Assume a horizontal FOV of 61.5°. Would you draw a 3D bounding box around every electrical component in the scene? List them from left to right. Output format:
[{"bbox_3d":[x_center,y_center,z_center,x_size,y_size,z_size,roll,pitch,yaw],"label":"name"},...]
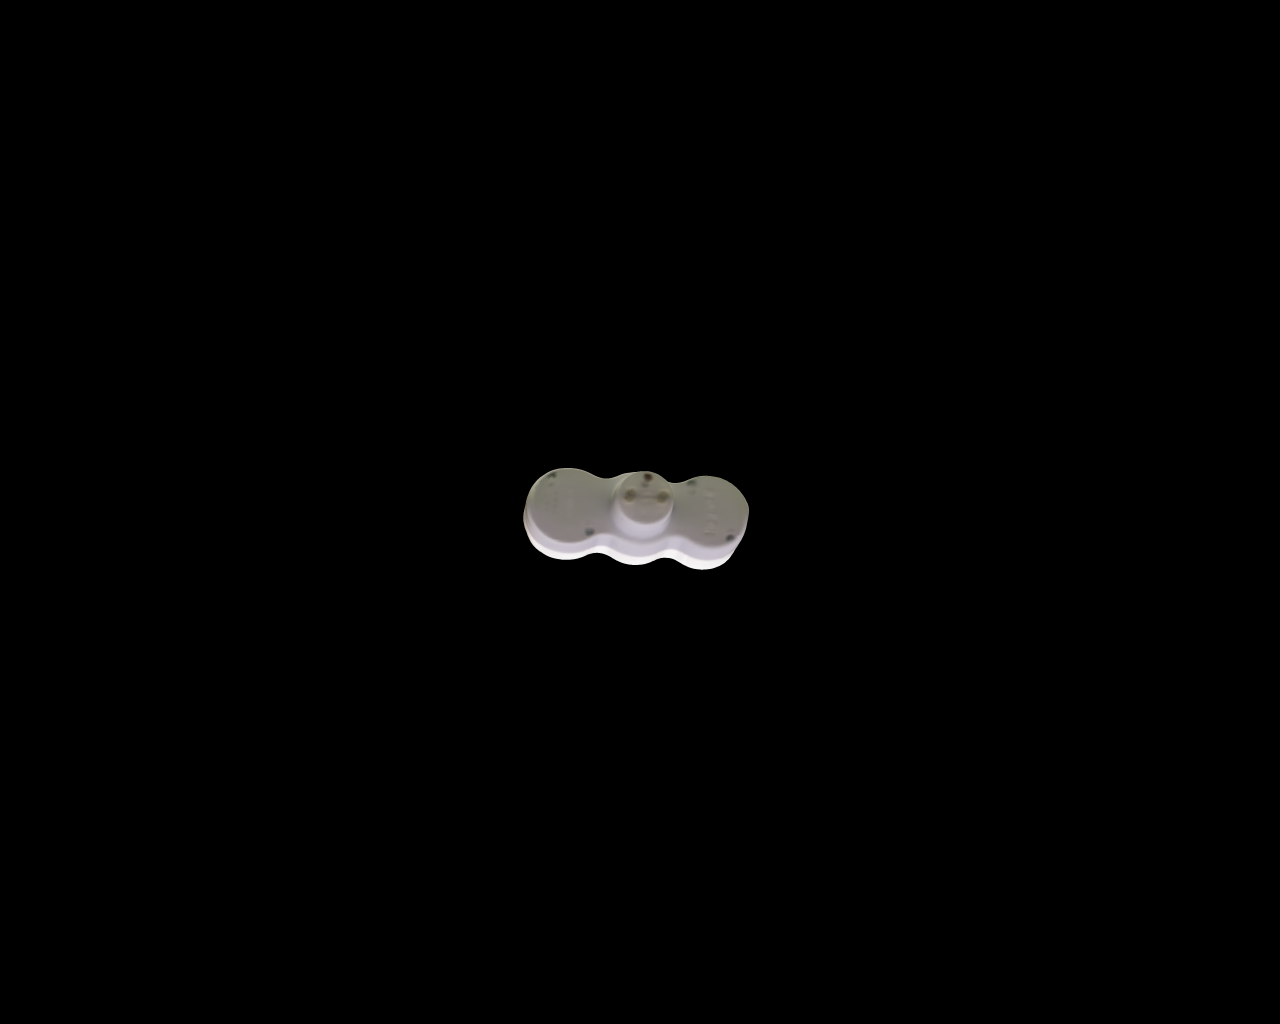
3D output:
[{"bbox_3d":[0.001,-0.003,0.650,0.138,0.052,0.073,4,-23,-9],"label":"electrical component"}]
